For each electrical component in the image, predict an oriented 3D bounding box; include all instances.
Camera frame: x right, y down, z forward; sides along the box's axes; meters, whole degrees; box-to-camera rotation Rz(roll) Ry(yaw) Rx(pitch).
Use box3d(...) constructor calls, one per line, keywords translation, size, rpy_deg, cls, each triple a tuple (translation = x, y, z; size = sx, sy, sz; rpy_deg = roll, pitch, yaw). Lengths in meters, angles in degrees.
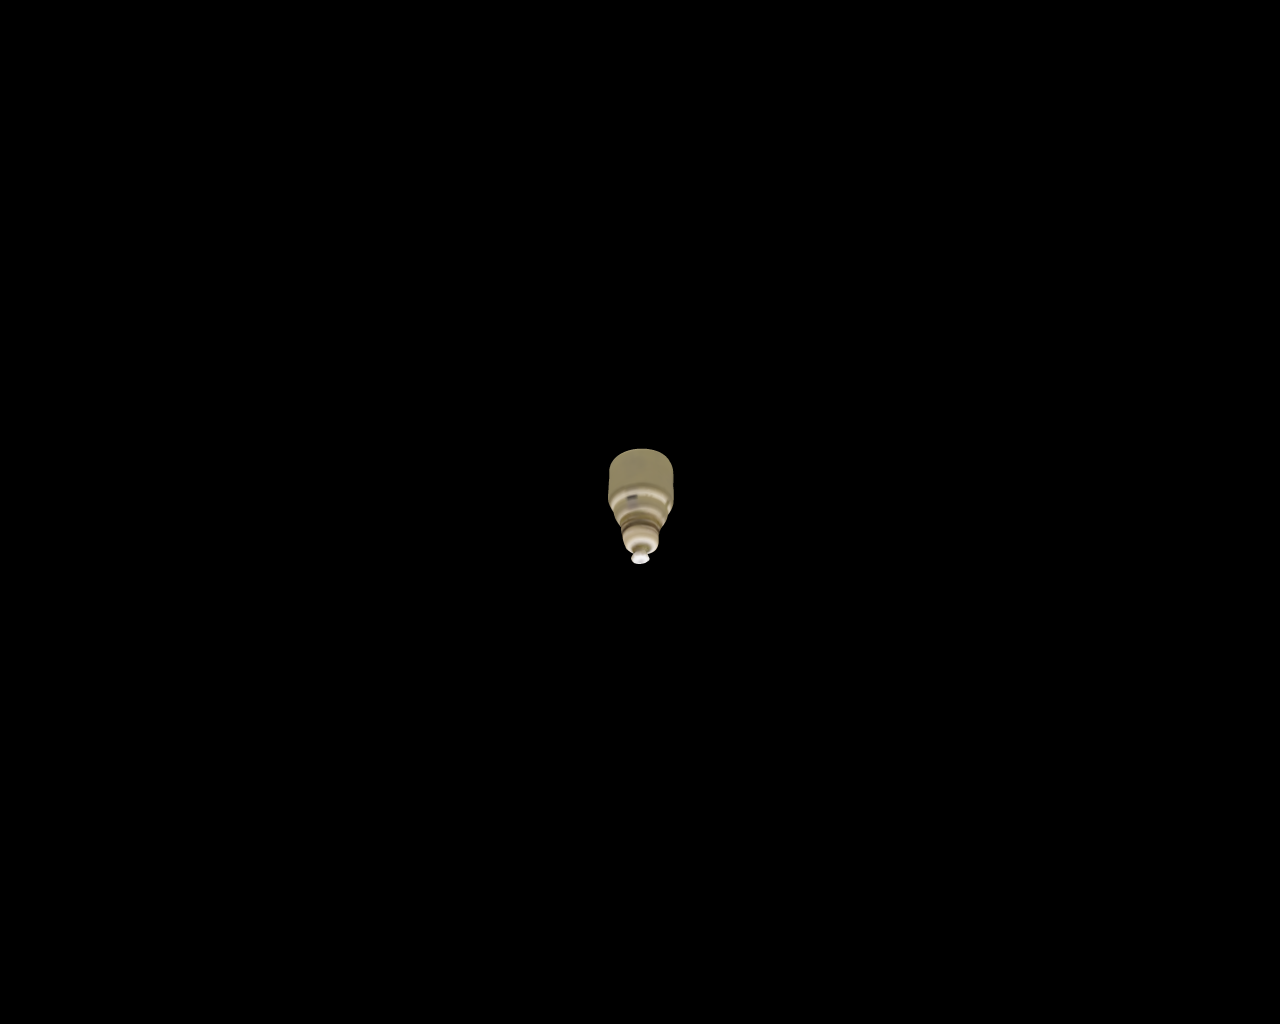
box3d(translation=(0.001, -0.003, 0.650), size=(0.040, 0.078, 0.040), rpy_deg=(0, -35, 0), cls="electrical component")
